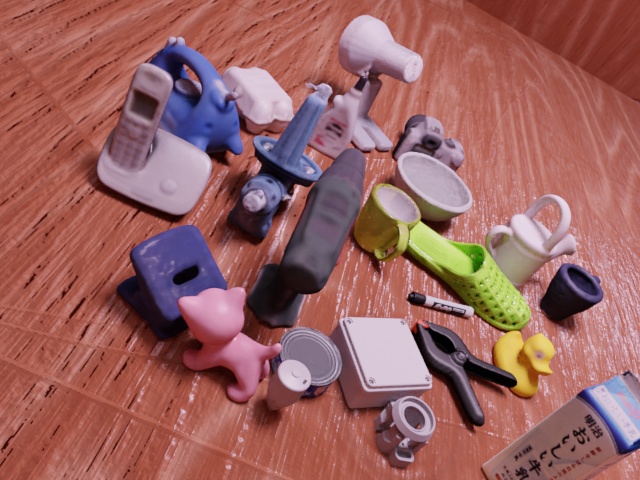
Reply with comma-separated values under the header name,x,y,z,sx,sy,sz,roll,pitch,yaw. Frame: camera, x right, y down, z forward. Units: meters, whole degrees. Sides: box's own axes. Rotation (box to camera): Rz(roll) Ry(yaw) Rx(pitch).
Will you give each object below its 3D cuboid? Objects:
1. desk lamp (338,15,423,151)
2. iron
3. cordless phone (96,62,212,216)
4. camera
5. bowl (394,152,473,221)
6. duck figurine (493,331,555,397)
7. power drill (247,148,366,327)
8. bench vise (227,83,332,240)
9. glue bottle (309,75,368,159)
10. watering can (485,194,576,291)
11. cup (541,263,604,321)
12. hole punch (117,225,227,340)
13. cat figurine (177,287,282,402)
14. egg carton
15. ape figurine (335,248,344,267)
name,x,y,z,sx,sy,sz,roll,pitch,yaw
desk lamp,0.113,-0.330,1.199,0.118,0.213,0.203,-12,55,-42
iron,-0.218,-0.251,0.939,0.119,0.141,0.257,-16,58,-44
cordless phone,-0.212,-0.134,0.779,0.148,0.185,0.094,23,38,-12
camera,0.242,-0.221,1.262,0.143,0.100,0.137,21,39,-14
bowl,0.207,-0.091,1.117,0.168,0.074,0.167,19,39,-16
duck figurine,0.325,0.180,0.892,0.078,0.086,0.104,14,41,-22
power drill,-0.015,0.007,0.743,0.076,0.208,0.229,27,38,-7
bench vise,-0.042,-0.113,0.846,0.122,0.219,0.207,20,39,-16
glue bottle,0.043,-0.237,1.081,0.078,0.173,0.037,25,38,-9
watering can,0.386,0.000,1.045,0.173,0.194,0.100,-4,50,-38
cup,0.466,0.103,1.069,0.118,0.095,0.091,-7,52,-40
hole punch,-0.168,0.047,0.687,0.101,0.091,0.109,43,39,13
cat figurine,-0.102,0.106,0.648,0.128,0.117,0.067,32,37,0
egg carton,-0.122,-0.268,1.084,0.107,0.069,0.150,-15,58,-44
ape figurine,0.008,0.003,0.859,0.076,0.092,0.077,-9,53,-41
